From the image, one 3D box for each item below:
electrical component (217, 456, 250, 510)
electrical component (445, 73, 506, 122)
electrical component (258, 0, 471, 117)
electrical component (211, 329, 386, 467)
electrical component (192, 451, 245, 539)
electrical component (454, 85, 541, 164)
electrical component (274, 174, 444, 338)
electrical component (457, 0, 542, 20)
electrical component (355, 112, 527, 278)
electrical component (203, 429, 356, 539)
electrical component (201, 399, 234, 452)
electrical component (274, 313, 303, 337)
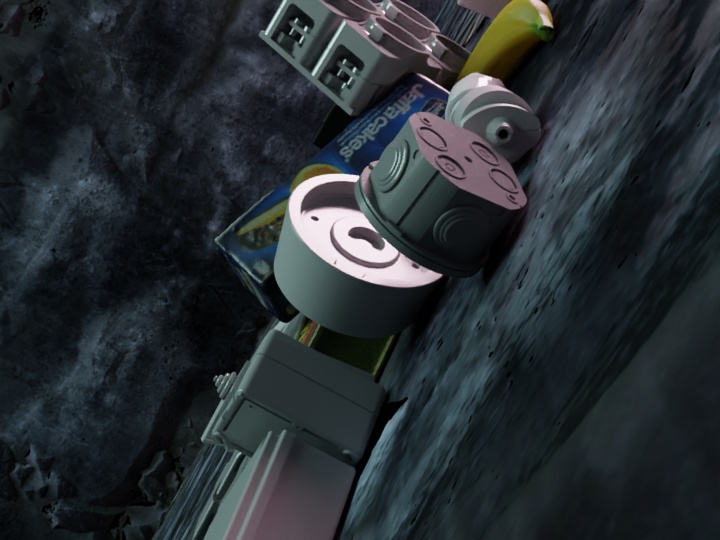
[{"bbox_3d":[-0.061,0.152,0.721,0.089,0.050,0.055,-59,6,26],"label":"electrical component"},{"bbox_3d":[0.079,-0.104,0.730,0.043,0.043,0.062,-58,8,35],"label":"electrical component"},{"bbox_3d":[0.022,-0.173,0.869,0.186,0.105,0.060,-5,-46,-58],"label":"electrical component"},{"bbox_3d":[-0.041,0.080,0.646,0.061,0.096,0.061,-56,7,48],"label":"electrical component"},{"bbox_3d":[-0.084,0.174,0.813,0.095,0.054,0.059,-62,5,4],"label":"electrical component"},{"bbox_3d":[0.078,-0.082,0.619,0.043,0.043,0.081,-61,5,12],"label":"electrical component"},{"bbox_3d":[-0.003,-0.004,0.682,0.108,0.108,0.060,-69,2,-53],"label":"electrical component"},{"bbox_3d":[0.133,-0.254,0.887,0.108,0.060,0.108,-62,5,9],"label":"electrical component"},{"bbox_3d":[0.042,-0.039,0.556,0.051,0.080,0.080,-53,9,29],"label":"electrical component"},{"bbox_3d":[-0.058,0.164,0.600,0.108,0.056,0.108,-58,7,41],"label":"electrical component"},{"bbox_3d":[-0.089,0.144,0.923,0.042,0.081,0.064,-62,34,14],"label":"electrical component"},{"bbox_3d":[-0.050,0.056,1.066,0.096,0.061,0.061,-57,7,46],"label":"electrical component"}]
